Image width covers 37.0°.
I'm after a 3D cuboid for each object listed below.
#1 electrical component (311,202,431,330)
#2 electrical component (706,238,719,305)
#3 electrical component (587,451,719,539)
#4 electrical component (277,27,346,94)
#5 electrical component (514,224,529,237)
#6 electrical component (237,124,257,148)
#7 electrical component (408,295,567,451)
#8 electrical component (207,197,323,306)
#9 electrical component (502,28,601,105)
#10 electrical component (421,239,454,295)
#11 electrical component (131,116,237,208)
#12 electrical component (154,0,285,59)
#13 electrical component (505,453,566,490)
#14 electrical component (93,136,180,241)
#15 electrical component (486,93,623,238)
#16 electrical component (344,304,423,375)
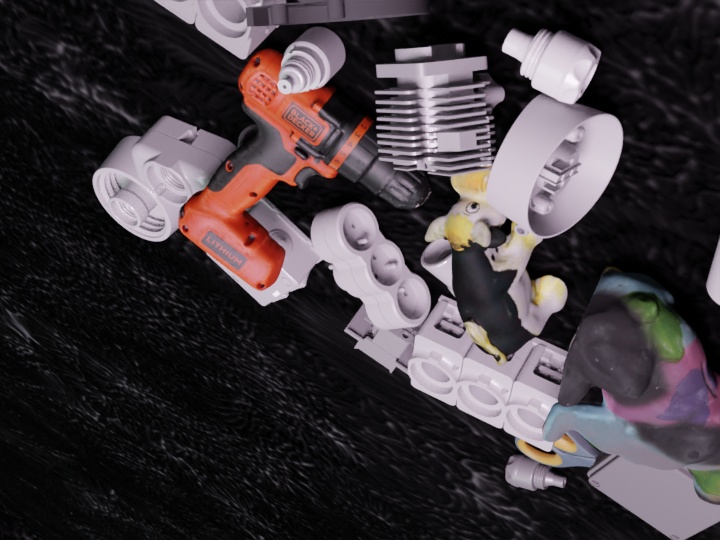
[{"bbox_3d":[0.000,0.000,1.012,0.074,0.052,0.138,-10,125,48],"label":"electrical component"},{"bbox_3d":[0.273,-0.013,0.756,0.043,0.043,0.081,22,144,21],"label":"electrical component"},{"bbox_3d":[0.282,0.184,0.980,0.109,0.056,0.108,34,147,4],"label":"electrical component"},{"bbox_3d":[-0.041,-0.159,0.836,0.040,0.078,0.040,14,129,18],"label":"electrical component"},{"bbox_3d":[0.135,-0.049,0.819,0.035,0.061,0.035,24,145,19],"label":"electrical component"},{"bbox_3d":[-0.098,-0.100,0.989,0.044,0.044,0.065,39,151,-4],"label":"electrical component"},{"bbox_3d":[0.126,0.101,1.014,0.150,0.061,0.089,24,145,17],"label":"electrical component"},{"bbox_3d":[-0.098,-0.016,1.085,0.100,0.048,0.100,44,147,-11],"label":"electrical component"},{"bbox_3d":[0.127,-0.143,0.728,0.062,0.043,0.043,30,146,13],"label":"electrical component"},{"bbox_3d":[0.089,0.003,0.947,0.044,0.044,0.065,-7,132,47],"label":"electrical component"},{"bbox_3d":[-0.169,-0.100,1.035,0.095,0.059,0.053,23,145,19],"label":"electrical component"},{"bbox_3d":[-0.128,-0.241,0.821,0.150,0.061,0.089,34,147,3],"label":"electrical component"},{"bbox_3d":[0.185,0.215,1.127,0.061,0.035,0.035,11,139,30],"label":"electrical component"},{"bbox_3d":[-0.226,-0.078,1.113,0.108,0.060,0.108,24,145,18],"label":"electrical component"},{"bbox_3d":[0.136,-0.074,0.761,0.064,0.099,0.099,30,147,21],"label":"electrical component"},{"bbox_3d":[0.032,0.062,1.071,0.081,0.042,0.063,33,143,3],"label":"electrical component"}]
